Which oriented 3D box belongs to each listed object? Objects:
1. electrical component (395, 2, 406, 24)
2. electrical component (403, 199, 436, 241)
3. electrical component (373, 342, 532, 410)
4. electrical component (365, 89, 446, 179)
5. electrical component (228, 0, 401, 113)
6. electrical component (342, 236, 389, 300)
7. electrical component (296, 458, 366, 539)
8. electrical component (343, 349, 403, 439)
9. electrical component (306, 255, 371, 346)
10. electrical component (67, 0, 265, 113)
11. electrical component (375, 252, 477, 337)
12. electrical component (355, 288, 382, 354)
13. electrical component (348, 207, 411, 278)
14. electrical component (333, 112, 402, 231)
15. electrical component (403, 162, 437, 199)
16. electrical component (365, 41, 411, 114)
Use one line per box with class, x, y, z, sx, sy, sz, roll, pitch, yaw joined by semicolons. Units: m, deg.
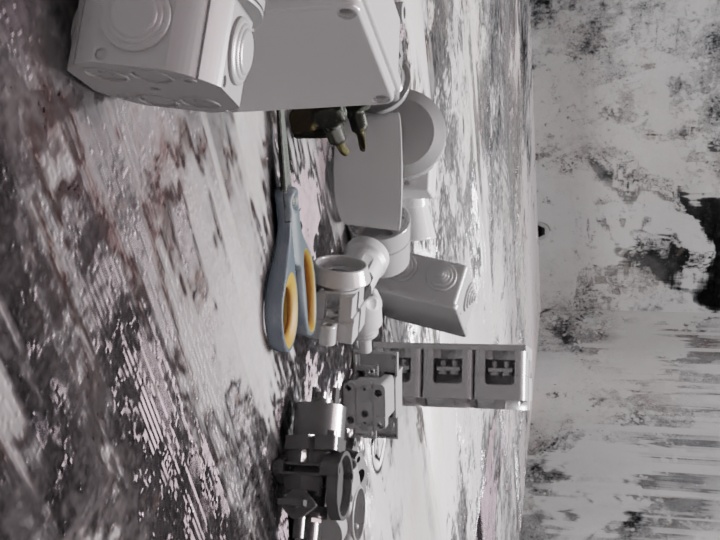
electrical component;0.005;-0.205;0.862;0.043;0.062;0.043;1;90;-77
electrical component;0.057;-0.064;1.148;0.044;0.044;0.065;-17;103;-76
electrical component;0.094;0.107;1.075;0.089;0.150;0.061;30;61;-75
electrical component;0.040;-0.122;0.983;0.051;0.080;0.080;9;82;-82
electrical component;-0.039;-0.134;0.577;0.108;0.109;0.056;57;34;-68
electrical component;0.000;0.000;0.910;0.046;0.040;0.040;-64;153;-49
electrical component;-0.026;0.188;0.803;0.079;0.044;0.077;-43;132;-72
electrical component;0.012;0.115;0.963;0.064;0.042;0.081;-30;120;-73
electrical component;-0.017;0.021;0.827;0.066;0.048;0.055;-55;151;-67
electrical component;-0.083;-0.101;0.457;0.080;0.080;0.051;29;69;-75
electrical component;0.066;0.022;1.068;0.099;0.100;0.048;61;46;-66
electrical component;0.003;0.046;0.936;0.035;0.035;0.061;-69;159;-55
electrical component;0.018;-0.026;0.955;0.055;0.055;0.047;-74;164;-47
electrical component;0.013;-0.082;0.904;0.099;0.064;0.099;1;90;-77
electrical component;0.049;-0.121;1.090;0.076;0.047;0.083;39;54;-73
electrical component;0.011;-0.167;0.903;0.057;0.058;0.078;54;38;-65
